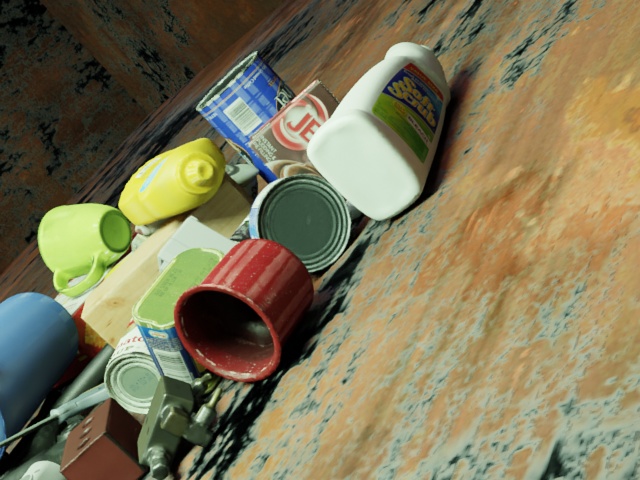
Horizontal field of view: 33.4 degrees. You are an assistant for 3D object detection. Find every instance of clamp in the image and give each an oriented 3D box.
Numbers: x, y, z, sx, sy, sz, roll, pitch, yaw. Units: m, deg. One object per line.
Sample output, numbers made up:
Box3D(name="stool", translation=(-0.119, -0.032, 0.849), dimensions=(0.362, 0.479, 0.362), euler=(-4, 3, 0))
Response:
Box3D(name="clamp", translation=(-0.286, 0.197, 1.139), dimensions=(0.165, 0.036, 0.209), euler=(-41, 13, 34))
Box3D(name="clamp", translation=(-0.236, 0.198, 1.004), dimensions=(0.172, 0.039, 0.120), euler=(-27, 18, 52))

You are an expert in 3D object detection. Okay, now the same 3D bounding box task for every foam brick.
Box3D(name="foam brick", translation=(-0.177, 0.177, 0.890), dimensions=(0.053, 0.051, 0.078), euler=(-43, 15, 3))

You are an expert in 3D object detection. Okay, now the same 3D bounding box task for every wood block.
Box3D(name="wood block", translation=(-0.145, 0.031, 1.130), dimensions=(0.206, 0.090, 0.091), euler=(-44, 15, 2))

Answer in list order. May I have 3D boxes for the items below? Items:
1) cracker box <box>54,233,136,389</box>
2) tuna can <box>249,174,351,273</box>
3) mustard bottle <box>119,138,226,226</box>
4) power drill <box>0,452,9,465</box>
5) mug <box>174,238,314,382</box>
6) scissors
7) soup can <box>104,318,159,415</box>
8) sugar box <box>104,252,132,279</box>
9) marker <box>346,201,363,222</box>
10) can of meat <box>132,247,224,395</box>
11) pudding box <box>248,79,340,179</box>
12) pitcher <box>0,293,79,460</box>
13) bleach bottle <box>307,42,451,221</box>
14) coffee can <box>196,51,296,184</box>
Box3D(name="cracker box", translation=(-0.301, 0.096, 1.396), dimensions=(0.164, 0.072, 0.213), euler=(-29, 20, 39))
Box3D(name="tuna can", translation=(-0.018, -0.014, 0.931), dimensions=(0.086, 0.086, 0.034), euler=(-47, 13, -12))
Box3D(name="mustard bottle", translation=(-0.143, -0.061, 1.079), dimensions=(0.096, 0.058, 0.192), euler=(-44, 13, -18))
Box3D(name="power drill", translation=(-0.396, 0.307, 1.101), dimensions=(0.184, 0.057, 0.188), euler=(-45, 13, -3))
Box3D(name="mug", translation=(-0.058, 0.061, 0.854), dimensions=(0.081, 0.093, 0.117), euler=(-53, -19, -48))
Box3D(name="scissors", translation=(-0.226, 0.157, 1.012), dimensions=(0.096, 0.016, 0.201), euler=(-23, 2, 28))
Box3D(name="soup can", translation=(-0.155, 0.107, 0.993), dimensions=(0.069, 0.068, 0.102), euler=(-37, 17, 22))
Box3D(name="sugar box", translation=(-0.188, 0.005, 1.348), dimensions=(0.094, 0.048, 0.176), euler=(-34, 5, 47))
Box3D(name="marker", translation=(-0.006, 0.001, 0.987), dimensions=(0.121, 0.020, 0.020), euler=(-39, 15, 16))
Box3D(name="can of meat", translation=(-0.108, 0.068, 0.911), dimensions=(0.058, 0.084, 0.102), euler=(8, 44, 28))
Box3D(name="pudding box", translation=(0.002, -0.082, 1.010), dimensions=(0.090, 0.113, 0.039), euler=(-41, 11, 9))
Box3D(name="pitcher", translation=(-0.358, 0.155, 1.156), dimensions=(0.149, 0.145, 0.242), euler=(-18, 14, 15))
Box3D(name="bleach bottle", translation=(0.067, -0.122, 0.970), dimensions=(0.068, 0.102, 0.250), euler=(-36, 17, 32))
Box3D(name="coffee can", translation=(-0.066, -0.144, 1.303), dimensions=(0.103, 0.140, 0.103), euler=(-40, 15, 13))
